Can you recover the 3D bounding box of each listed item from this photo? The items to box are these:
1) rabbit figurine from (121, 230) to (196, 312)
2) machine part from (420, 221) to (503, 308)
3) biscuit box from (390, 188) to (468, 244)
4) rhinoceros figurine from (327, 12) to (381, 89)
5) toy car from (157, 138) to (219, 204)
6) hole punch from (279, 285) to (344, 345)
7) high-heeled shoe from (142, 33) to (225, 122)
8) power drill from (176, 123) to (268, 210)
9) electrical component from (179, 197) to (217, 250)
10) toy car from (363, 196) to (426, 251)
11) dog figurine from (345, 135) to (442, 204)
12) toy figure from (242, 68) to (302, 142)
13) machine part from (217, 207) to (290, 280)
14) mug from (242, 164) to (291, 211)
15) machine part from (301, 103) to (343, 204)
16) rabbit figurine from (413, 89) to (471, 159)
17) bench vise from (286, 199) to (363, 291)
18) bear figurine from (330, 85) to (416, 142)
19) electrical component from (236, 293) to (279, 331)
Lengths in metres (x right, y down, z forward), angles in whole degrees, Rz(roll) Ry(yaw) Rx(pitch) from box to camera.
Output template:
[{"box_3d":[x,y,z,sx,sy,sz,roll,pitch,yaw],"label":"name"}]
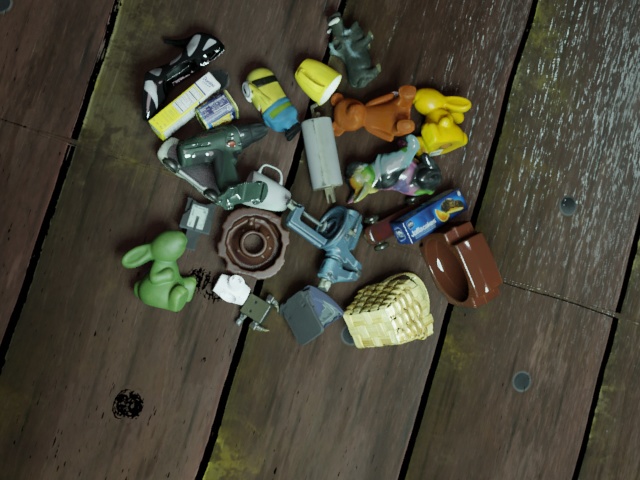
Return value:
[{"box_3d":[-0.352,0.054,1.210,0.159,0.121,0.170,14,102,9],"label":"rabbit figurine"},{"box_3d":[0.342,0.057,1.313,0.087,0.201,0.201,-27,95,-13],"label":"machine part"},{"box_3d":[0.270,-0.059,1.328,0.203,0.059,0.062,-30,100,-24],"label":"biscuit box"},{"box_3d":[0.078,-0.469,1.331,0.112,0.073,0.190,-23,96,-1],"label":"rhinoceros figurine"},{"box_3d":[-0.284,-0.159,1.255,0.201,0.056,0.073,37,75,-11],"label":"toy car"},{"box_3d":[-0.019,0.170,1.277,0.092,0.142,0.116,-23,77,-40],"label":"hole punch"},{"box_3d":[-0.311,-0.367,1.226,0.145,0.086,0.248,10,74,-1],"label":"high-heeled shoe"},{"box_3d":[-0.188,-0.175,1.198,0.232,0.086,0.207,-15,66,-26],"label":"power drill"},{"box_3d":[-0.289,-0.036,1.256,0.075,0.048,0.119,13,87,-12],"label":"electrical component"},{"box_3d":[0.193,-0.045,1.352,0.202,0.053,0.089,-27,96,-25],"label":"toy car"},{"box_3d":[0.169,-0.145,1.330,0.219,0.108,0.191,-41,100,-5],"label":"dog figurine"},{"box_3d":[-0.111,-0.324,1.281,0.180,0.082,0.089,49,62,-1],"label":"toy figure"},{"box_3d":[-0.159,0.008,1.280,0.179,0.056,0.179,0,89,-12],"label":"machine part"},{"box_3d":[-0.122,-0.120,1.280,0.107,0.081,0.109,22,88,-21],"label":"mug"},{"box_3d":[0.004,-0.208,1.306,0.079,0.079,0.243,-12,92,-12],"label":"machine part"},{"box_3d":[0.299,-0.311,1.354,0.162,0.122,0.173,-18,75,-6],"label":"rabbit figurine"},{"box_3d":[0.003,-0.004,1.272,0.240,0.129,0.223,36,74,-27],"label":"bench vise"},{"box_3d":[0.122,-0.307,1.295,0.196,0.132,0.120,6,87,-3],"label":"bear figurine"},{"box_3d":[-0.146,0.172,1.290,0.078,0.045,0.102,23,81,17],"label":"electrical component"}]
